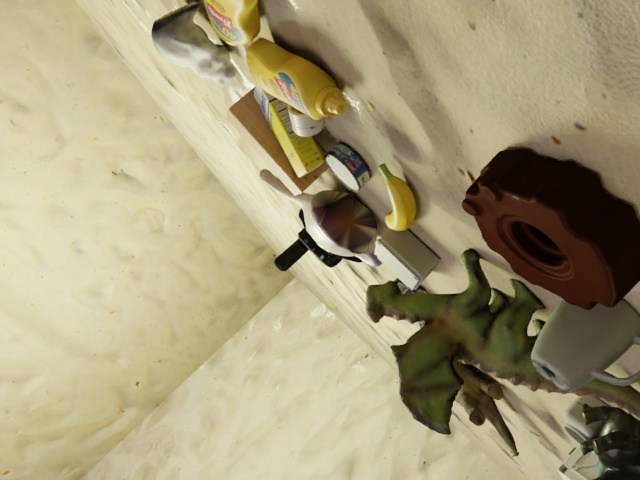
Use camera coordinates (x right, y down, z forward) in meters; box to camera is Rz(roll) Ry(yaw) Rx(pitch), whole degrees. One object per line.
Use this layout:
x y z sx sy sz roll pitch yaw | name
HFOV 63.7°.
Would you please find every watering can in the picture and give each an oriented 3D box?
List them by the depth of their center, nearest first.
0.003 -0.056 1.112 0.348 0.105 0.223 38 170 0 | watering can

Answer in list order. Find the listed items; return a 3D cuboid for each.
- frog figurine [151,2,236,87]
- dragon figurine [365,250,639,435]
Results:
-0.241 -0.358 0.981 0.137 0.125 0.157 5 128 47 | frog figurine
0.220 0.169 0.721 0.416 0.244 0.119 43 164 36 | dragon figurine
